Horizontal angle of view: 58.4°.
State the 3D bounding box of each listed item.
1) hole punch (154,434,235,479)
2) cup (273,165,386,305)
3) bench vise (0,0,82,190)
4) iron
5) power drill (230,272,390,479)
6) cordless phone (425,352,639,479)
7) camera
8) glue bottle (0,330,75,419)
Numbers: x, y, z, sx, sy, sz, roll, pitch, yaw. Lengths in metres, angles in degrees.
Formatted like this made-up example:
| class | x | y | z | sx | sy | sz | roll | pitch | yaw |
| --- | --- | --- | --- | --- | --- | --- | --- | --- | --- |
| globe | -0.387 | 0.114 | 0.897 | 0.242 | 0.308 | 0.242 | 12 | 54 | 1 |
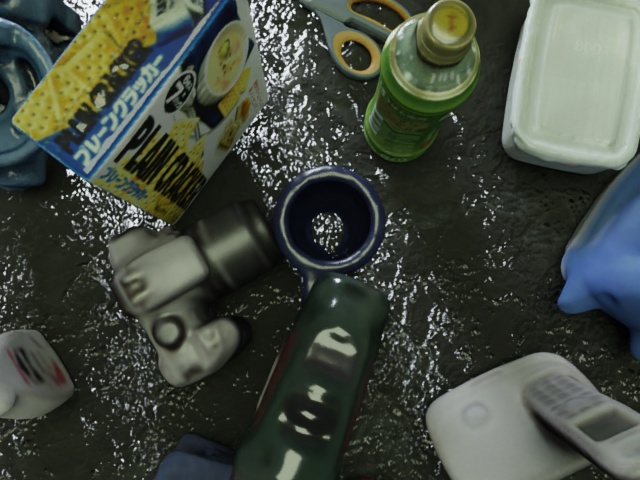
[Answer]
| class | x | y | z | sx | sy | sz | roll | pitch | yaw |
| --- | --- | --- | --- | --- | --- | --- | --- | --- | --- |
| hole punch | -0.096 | 0.229 | 0.480 | 0.101 | 0.091 | 0.109 | 22 | 84 | 1 |
| cup | 0.005 | 0.002 | 0.502 | 0.091 | 0.095 | 0.118 | 12 | 84 | 0 |
| bench vise | -0.277 | -0.157 | 0.449 | 0.121 | 0.219 | 0.207 | -11 | 85 | -2 |
| iron | 0.321 | -0.026 | 0.488 | 0.118 | 0.141 | 0.258 | 32 | 85 | 2 |
| power drill | -0.015 | 0.139 | 0.431 | 0.075 | 0.208 | 0.230 | 21 | 84 | 1 |
| cordless phone | 0.171 | 0.157 | 0.445 | 0.147 | 0.185 | 0.094 | -26 | 85 | -3 |
| camera | -0.095 | 0.034 | 0.494 | 0.137 | 0.101 | 0.143 | -29 | 86 | -4 |
| glue bottle | -0.255 | 0.110 | 0.447 | 0.037 | 0.173 | 0.078 | -38 | 86 | -4 |
